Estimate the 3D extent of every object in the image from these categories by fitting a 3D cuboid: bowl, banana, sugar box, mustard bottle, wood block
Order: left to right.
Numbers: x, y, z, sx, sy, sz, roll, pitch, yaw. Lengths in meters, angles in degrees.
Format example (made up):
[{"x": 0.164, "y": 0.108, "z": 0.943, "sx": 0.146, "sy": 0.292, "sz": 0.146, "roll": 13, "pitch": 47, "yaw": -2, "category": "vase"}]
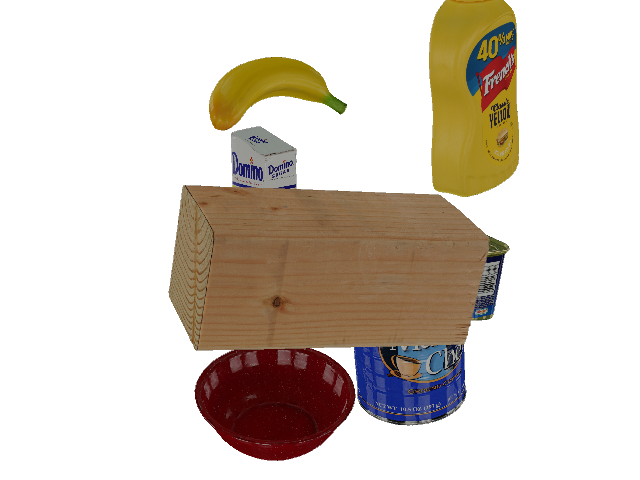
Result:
[{"x": -0.064, "y": -0.031, "z": 1.203, "sx": 0.048, "sy": 0.176, "sz": 0.093, "roll": -15, "pitch": 28, "yaw": -25, "category": "sugar box"}, {"x": -0.048, "y": -0.141, "z": 0.994, "sx": 0.070, "sy": 0.037, "sz": 0.197, "roll": 42, "pitch": 33, "yaw": 21, "category": "banana"}, {"x": -0.046, "y": 0.173, "z": 1.085, "sx": 0.162, "sy": 0.055, "sz": 0.162, "roll": 1, "pitch": 31, "yaw": -1, "category": "bowl"}, {"x": 0.005, "y": 0.019, "z": 0.773, "sx": 0.205, "sy": 0.091, "sz": 0.090, "roll": 1, "pitch": 24, "yaw": -22, "category": "wood block"}, {"x": 0.127, "y": -0.139, "z": 0.879, "sx": 0.058, "sy": 0.192, "sz": 0.096, "roll": 17, "pitch": 34, "yaw": 38, "category": "mustard bottle"}]

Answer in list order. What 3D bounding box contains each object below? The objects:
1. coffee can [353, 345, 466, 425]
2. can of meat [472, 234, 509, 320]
[{"x": 0.079, "y": 0.080, "z": 0.964, "sx": 0.103, "sy": 0.140, "sz": 0.103, "roll": -4, "pitch": 27, "yaw": 2, "category": "coffee can"}, {"x": 0.155, "y": 0.034, "z": 1.189, "sx": 0.057, "sy": 0.084, "sz": 0.102, "roll": -7, "pitch": 23, "yaw": -37, "category": "can of meat"}]
